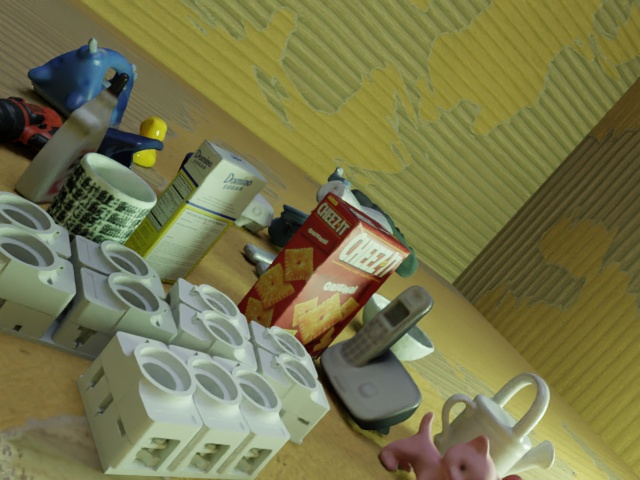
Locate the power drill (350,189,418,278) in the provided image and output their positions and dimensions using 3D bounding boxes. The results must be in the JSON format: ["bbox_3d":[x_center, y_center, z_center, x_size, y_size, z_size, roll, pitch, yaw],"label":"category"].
[{"bbox_3d":[0.091,0.031,1.244,0.230,0.208,0.075,37,10,-17],"label":"power drill"}]

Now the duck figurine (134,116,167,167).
[{"bbox_3d":[-0.315,-0.186,1.035,0.077,0.086,0.105,41,9,2],"label":"duck figurine"}]

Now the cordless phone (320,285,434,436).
[{"bbox_3d":[0.099,0.156,0.777,0.094,0.185,0.147,32,13,-41],"label":"cordless phone"}]

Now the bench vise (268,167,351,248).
[{"bbox_3d":[0.010,-0.033,1.190,0.207,0.219,0.122,44,10,24],"label":"bench vise"}]

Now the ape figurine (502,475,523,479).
[{"bbox_3d":[0.228,0.338,0.727,0.076,0.092,0.078,40,9,0],"label":"ape figurine"}]

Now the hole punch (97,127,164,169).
[{"bbox_3d":[-0.303,-0.139,0.854,0.101,0.091,0.108,40,10,-4],"label":"hole punch"}]

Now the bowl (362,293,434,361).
[{"bbox_3d":[0.141,0.185,1.139,0.168,0.074,0.167,39,10,-7],"label":"bowl"}]

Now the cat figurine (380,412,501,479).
[{"bbox_3d":[0.155,0.268,0.688,0.067,0.117,0.127,28,15,-51],"label":"cat figurine"}]

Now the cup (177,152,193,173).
[{"bbox_3d":[-0.198,-0.076,0.959,0.118,0.095,0.091,37,10,-16],"label":"cup"}]

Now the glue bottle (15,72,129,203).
[{"bbox_3d":[-0.269,-0.118,0.645,0.037,0.173,0.078,39,9,-8],"label":"glue bottle"}]

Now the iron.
[{"bbox_3d":[-0.384,-0.276,1.012,0.118,0.141,0.258,40,10,-1],"label":"iron"}]

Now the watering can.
[{"bbox_3d":[0.259,0.275,0.827,0.173,0.194,0.100,35,11,-31],"label":"watering can"}]

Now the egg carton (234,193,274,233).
[{"bbox_3d":[-0.163,-0.074,1.164,0.107,0.069,0.151,47,12,35],"label":"egg carton"}]

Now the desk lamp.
[{"bbox_3d":[0.010,0.004,1.039,0.204,0.213,0.117,30,14,-46],"label":"desk lamp"}]
